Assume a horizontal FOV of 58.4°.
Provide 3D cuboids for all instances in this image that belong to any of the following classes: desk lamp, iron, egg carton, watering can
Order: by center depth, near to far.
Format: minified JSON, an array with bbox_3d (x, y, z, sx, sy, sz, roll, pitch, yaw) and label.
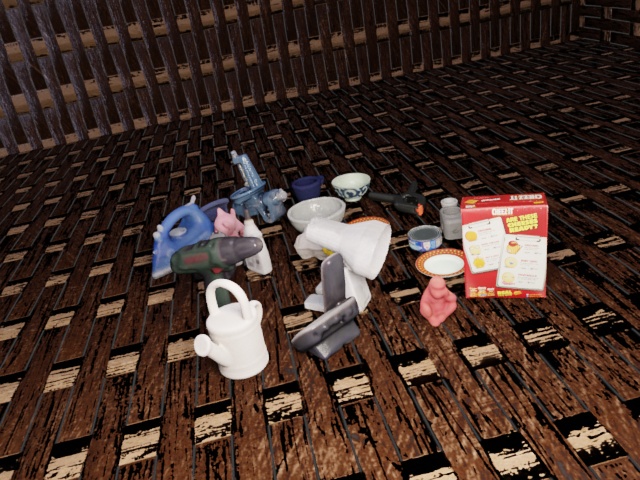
[{"bbox_3d":[-0.168,0.166,1.093,0.100,0.194,0.173,-5,27,11],"label":"watering can"},{"bbox_3d":[0.055,0.051,1.221,0.202,0.214,0.118,4,30,27],"label":"desk lamp"},{"bbox_3d":[0.014,0.005,1.491,0.150,0.069,0.107,2,29,24],"label":"egg carton"},{"bbox_3d":[-0.400,-0.015,1.600,0.118,0.142,0.259,3,29,25],"label":"iron"}]

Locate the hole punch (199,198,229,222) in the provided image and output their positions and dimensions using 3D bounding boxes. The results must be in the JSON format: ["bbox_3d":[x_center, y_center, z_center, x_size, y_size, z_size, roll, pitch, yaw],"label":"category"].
[{"bbox_3d":[-0.338,-0.086,1.775,0.109,0.091,0.100,-26,31,-30],"label":"hole punch"}]

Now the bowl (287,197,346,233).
[{"bbox_3d":[-0.005,-0.057,1.616,0.167,0.075,0.167,-8,26,4],"label":"bowl"}]

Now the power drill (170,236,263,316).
[{"bbox_3d":[-0.210,0.085,1.253,0.229,0.209,0.076,0,28,20],"label":"power drill"}]

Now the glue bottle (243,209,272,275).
[{"bbox_3d":[-0.168,0.001,1.447,0.077,0.173,0.037,17,37,43],"label":"glue bottle"}]

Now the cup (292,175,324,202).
[{"bbox_3d":[-0.027,-0.145,1.777,0.118,0.095,0.091,-31,33,-35],"label":"cup"}]

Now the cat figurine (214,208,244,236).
[{"bbox_3d":[-0.261,-0.044,1.633,0.067,0.118,0.128,-4,27,13],"label":"cat figurine"}]

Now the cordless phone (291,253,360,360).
[{"bbox_3d":[0.004,0.125,1.124,0.093,0.185,0.148,15,36,40],"label":"cordless phone"}]

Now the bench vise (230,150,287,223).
[{"bbox_3d":[-0.190,-0.169,1.744,0.207,0.220,0.121,-1,28,17],"label":"bench vise"}]

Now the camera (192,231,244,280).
[{"bbox_3d":[-0.271,0.047,1.475,0.143,0.101,0.136,-13,26,-6],"label":"camera"}]

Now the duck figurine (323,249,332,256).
[{"bbox_3d":[0.048,0.040,1.391,0.104,0.086,0.078,12,34,37],"label":"duck figurine"}]

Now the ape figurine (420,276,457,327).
[{"bbox_3d":[0.238,0.116,1.163,0.077,0.092,0.076,-9,26,3],"label":"ape figurine"}]
